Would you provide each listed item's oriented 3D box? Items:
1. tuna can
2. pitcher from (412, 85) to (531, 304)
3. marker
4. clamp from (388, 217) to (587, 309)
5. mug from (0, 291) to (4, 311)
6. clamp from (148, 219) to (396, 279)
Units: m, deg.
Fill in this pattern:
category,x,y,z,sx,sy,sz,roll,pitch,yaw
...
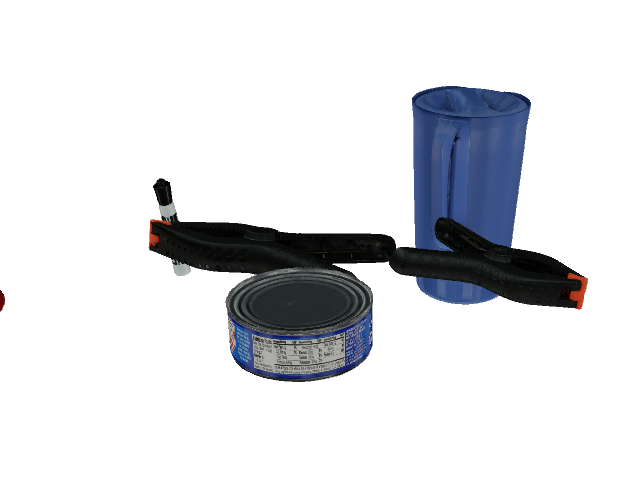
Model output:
category,x,y,z,sx,sy,sz,roll,pitch,yaw
tuna can,-0.012,0.048,0.624,0.086,0.034,0.086,-2,23,1
pitcher,0.165,-0.049,1.238,0.149,0.243,0.145,-9,24,-20
marker,-0.167,-0.015,1.198,0.020,0.121,0.020,-7,31,4
clamp,0.158,0.020,0.971,0.171,0.039,0.120,16,30,15
mug,-0.238,0.077,0.621,0.093,0.081,0.117,12,22,19
clamp,-0.046,0.012,0.886,0.210,0.036,0.164,7,12,6
